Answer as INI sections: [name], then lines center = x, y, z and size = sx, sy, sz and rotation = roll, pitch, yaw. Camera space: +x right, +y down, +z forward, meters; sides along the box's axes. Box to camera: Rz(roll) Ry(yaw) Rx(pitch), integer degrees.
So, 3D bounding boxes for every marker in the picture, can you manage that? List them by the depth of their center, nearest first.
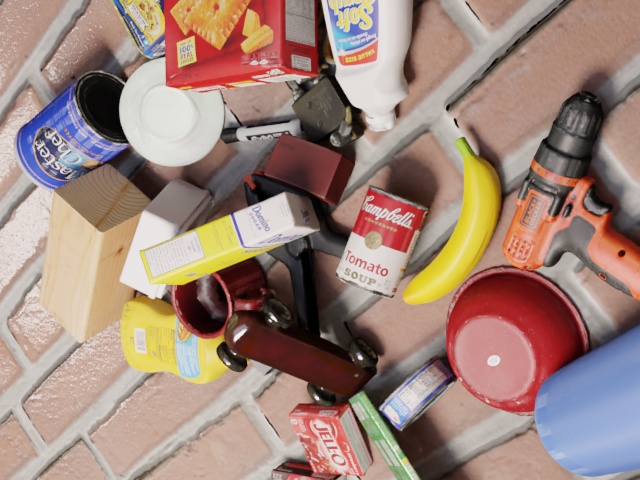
[marker]
center = -0.066, -0.124, 1.215
size = 0.121, 0.020, 0.020
rotation = -2, 102, 36

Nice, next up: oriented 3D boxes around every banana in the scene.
[banana]
center = 0.142, -0.005, 1.094
size = 0.070, 0.037, 0.198
rotation = 40, 123, 38

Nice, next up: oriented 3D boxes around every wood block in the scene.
[wood block]
center = -0.284, 0.020, 1.344
size = 0.090, 0.090, 0.206
rotation = 40, 135, 19

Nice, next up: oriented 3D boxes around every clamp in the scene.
[clamp]
center = -0.008, 0.001, 1.200
size = 0.165, 0.036, 0.210
rotation = -36, 81, 31

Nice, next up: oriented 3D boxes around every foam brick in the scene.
[foam brick]
center = -0.011, -0.077, 1.155
size = 0.078, 0.051, 0.053
rotation = 23, 90, 21

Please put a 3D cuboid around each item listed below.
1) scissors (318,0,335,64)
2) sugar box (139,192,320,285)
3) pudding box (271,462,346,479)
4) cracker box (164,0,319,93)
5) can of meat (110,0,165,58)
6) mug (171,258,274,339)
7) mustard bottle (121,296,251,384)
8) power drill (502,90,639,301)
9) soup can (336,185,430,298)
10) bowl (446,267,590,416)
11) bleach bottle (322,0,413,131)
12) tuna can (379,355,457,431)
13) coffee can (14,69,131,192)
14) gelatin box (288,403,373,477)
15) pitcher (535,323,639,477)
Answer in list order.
[scissors]
center = 0.020, -0.285, 1.108
size = 0.096, 0.016, 0.202
rotation = 24, 116, 28
[sugar box]
center = -0.095, 0.001, 1.152
size = 0.176, 0.093, 0.048
rotation = -19, 83, 15
[pudding box]
center = -0.009, 0.332, 1.299
size = 0.090, 0.039, 0.113
rotation = 2, 105, 35
[cracker box]
center = -0.087, -0.272, 1.127
size = 0.164, 0.071, 0.214
rotation = -2, 89, 36
[can of meat]
center = -0.188, -0.273, 1.235
size = 0.084, 0.057, 0.102
rotation = -32, 84, 39
[mug]
center = -0.107, 0.063, 1.261
size = 0.117, 0.081, 0.093
rotation = 6, 107, 34
[mustard bottle]
center = -0.163, 0.129, 1.337
size = 0.192, 0.058, 0.096
rotation = 8, 105, 34
[power drill]
center = 0.273, -0.023, 0.980
size = 0.188, 0.057, 0.185
rotation = 33, 124, 27
[soup can]
center = 0.064, 0.002, 1.109
size = 0.069, 0.068, 0.102
rotation = 24, 96, 28
[bowl]
center = 0.187, 0.112, 1.082
size = 0.162, 0.055, 0.162
rotation = 12, 111, 33
[bleach bottle]
center = 0.052, -0.225, 1.049
size = 0.103, 0.068, 0.251
rotation = 12, 127, 33
[tuna can]
center = 0.105, 0.164, 1.137
size = 0.034, 0.085, 0.086
rotation = 47, 125, 14
[coffee can]
center = -0.300, -0.134, 1.328
size = 0.141, 0.102, 0.103
rotation = -30, 86, 38
[gelatin box]
center = 0.012, 0.232, 1.245
size = 0.073, 0.030, 0.089
rotation = -5, 118, 37
[pitcher]
center = 0.305, 0.132, 0.934
size = 0.149, 0.145, 0.243
rotation = 34, 149, -8
